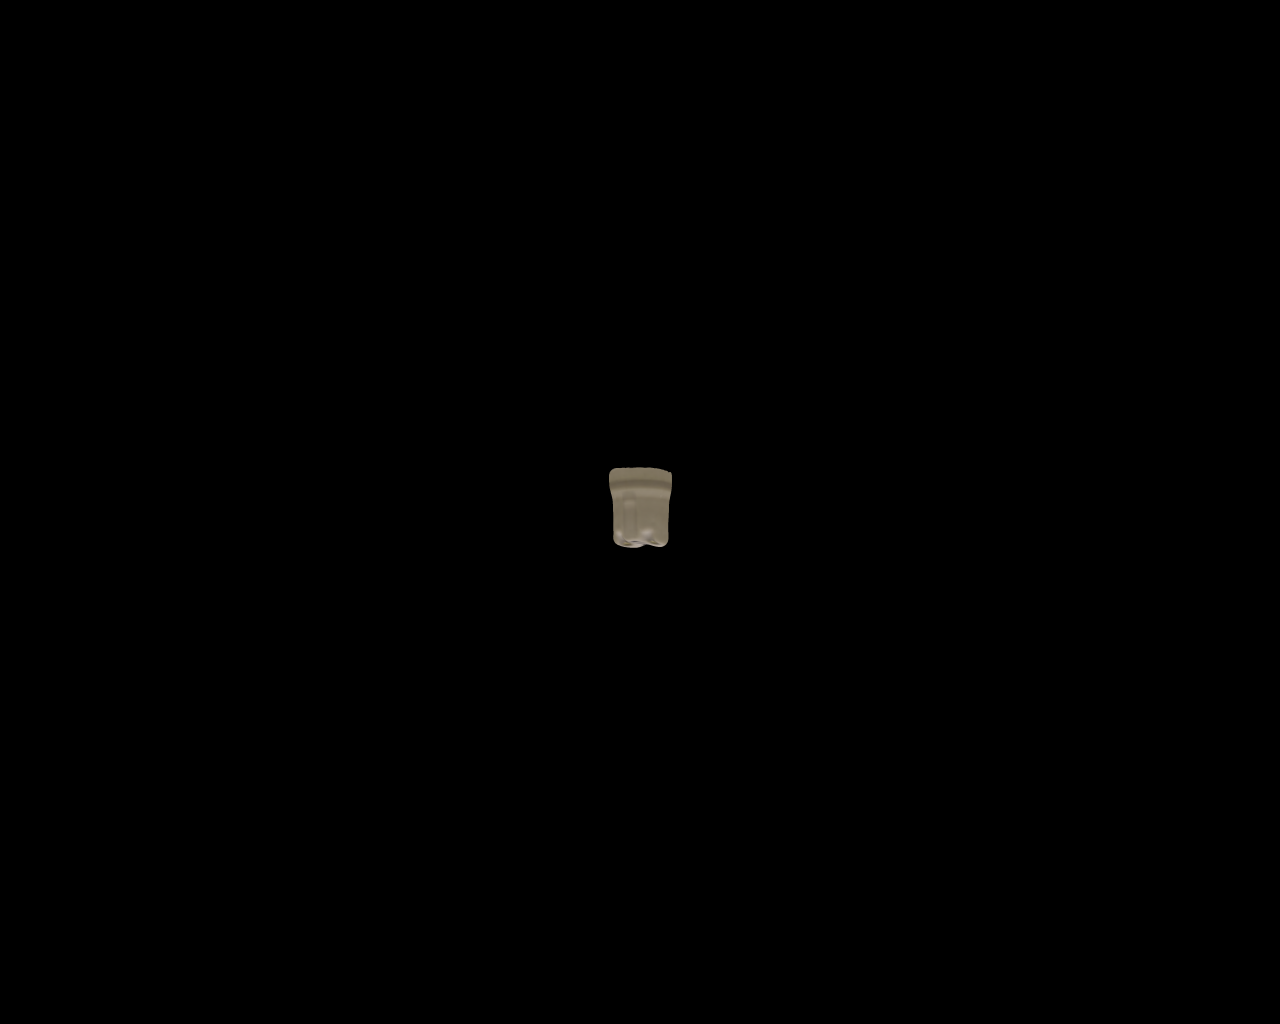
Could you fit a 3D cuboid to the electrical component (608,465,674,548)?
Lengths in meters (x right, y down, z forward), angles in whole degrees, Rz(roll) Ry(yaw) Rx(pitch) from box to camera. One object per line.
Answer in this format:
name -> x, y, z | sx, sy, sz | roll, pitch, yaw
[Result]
electrical component -> 0.001, -0.003, 0.650 | 0.040, 0.046, 0.040 | 0, -7, 0
